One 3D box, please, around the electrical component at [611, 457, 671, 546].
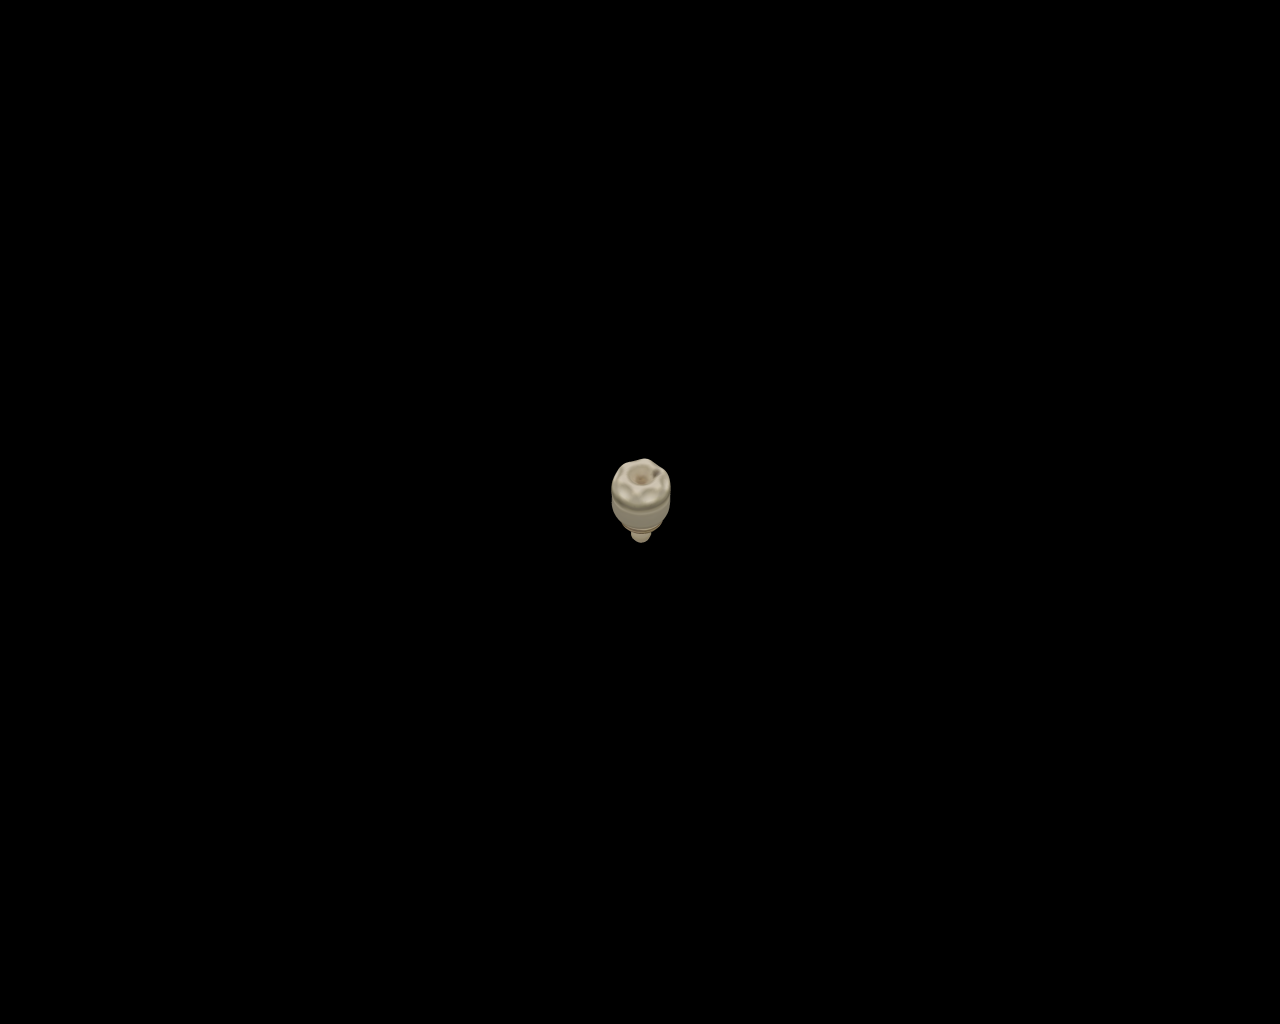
[{"bbox_3d":[0.001,-0.003,0.650,0.035,0.035,0.061,0,-40,0],"label":"electrical component"}]
